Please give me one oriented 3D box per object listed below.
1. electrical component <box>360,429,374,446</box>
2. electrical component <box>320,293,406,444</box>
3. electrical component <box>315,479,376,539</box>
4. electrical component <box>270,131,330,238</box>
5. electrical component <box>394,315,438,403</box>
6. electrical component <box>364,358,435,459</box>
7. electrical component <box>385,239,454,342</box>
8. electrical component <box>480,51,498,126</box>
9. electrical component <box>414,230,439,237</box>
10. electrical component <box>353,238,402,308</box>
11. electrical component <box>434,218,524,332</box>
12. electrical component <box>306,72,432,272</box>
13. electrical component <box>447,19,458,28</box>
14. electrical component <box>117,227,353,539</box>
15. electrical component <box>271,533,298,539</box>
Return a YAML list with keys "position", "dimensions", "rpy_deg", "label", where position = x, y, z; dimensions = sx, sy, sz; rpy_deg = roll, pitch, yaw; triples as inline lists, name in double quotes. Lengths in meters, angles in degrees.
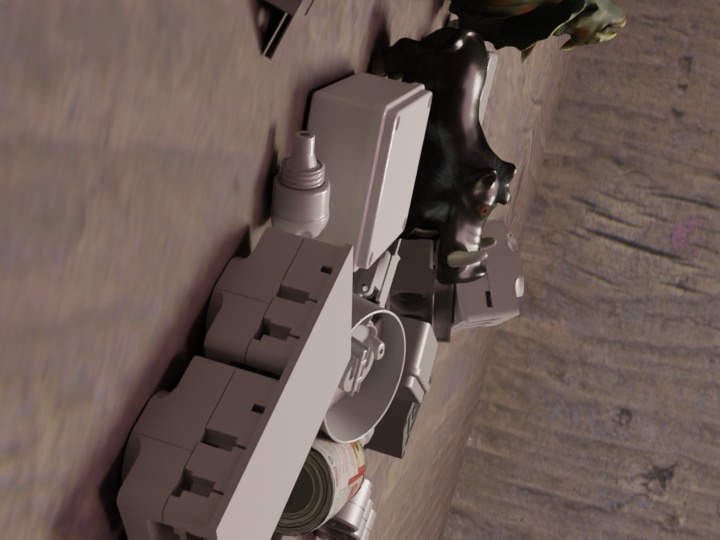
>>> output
- position: [-0.014, 0.153, 0.970]
  dimensions: [0.040, 0.040, 0.046]
  rpy_deg: [92, 23, -48]
  label: "electrical component"
- position: [-0.011, 0.067, 0.777]
  dimensions: [0.099, 0.064, 0.099]
  rpy_deg: [-43, 153, -29]
  label: "electrical component"
- position: [-0.012, 0.216, 1.027]
  dimensions: [0.138, 0.052, 0.073]
  rpy_deg: [81, 27, -64]
  label: "electrical component"
- position: [-0.034, -0.051, 0.627]
  dimensions: [0.035, 0.035, 0.061]
  rpy_deg: [-56, 156, -57]
  label: "electrical component"
- position: [0.023, 0.076, 0.949]
  dimensions: [0.113, 0.078, 0.057]
  rpy_deg: [61, 43, -74]
  label: "electrical component"
- position: [0.034, 0.127, 1.113]
  dimensions: [0.078, 0.057, 0.113]
  rpy_deg: [91, 19, -51]
  label: "electrical component"
- position: [0.048, 0.025, 1.014]
  dimensions: [0.121, 0.079, 0.063]
  rpy_deg: [85, 8, -59]
  label: "electrical component"
- position: [0.081, -0.153, 0.958]
  dimensions: [0.061, 0.062, 0.096]
  rpy_deg: [-34, 138, -72]
  label: "electrical component"
- position: [0.075, -0.098, 1.025]
  dimensions: [0.074, 0.052, 0.138]
  rpy_deg: [37, 69, -81]
  label: "electrical component"
- position: [0.000, 0.000, 0.834]
  dimensions: [0.064, 0.042, 0.081]
  rpy_deg: [44, 62, -73]
  label: "electrical component"
- position: [0.114, 0.008, 1.043]
  dimensions: [0.150, 0.062, 0.089]
  rpy_deg: [102, -20, -83]
  label: "electrical component"
- position: [0.001, -0.068, 0.711]
  dimensions: [0.108, 0.056, 0.108]
  rpy_deg: [-46, 150, -66]
  label: "electrical component"
- position: [0.099, -0.207, 1.030]
  dimensions: [0.044, 0.044, 0.065]
  rpy_deg: [-60, 157, -50]
  label: "electrical component"
- position: [-0.064, 0.079, 0.590]
  dimensions: [0.105, 0.060, 0.186]
  rpy_deg: [92, 18, -49]
  label: "electrical component"
- position: [-0.061, 0.227, 0.751]
  dimensions: [0.051, 0.080, 0.080]
  rpy_deg: [-61, 163, -66]
  label: "electrical component"
